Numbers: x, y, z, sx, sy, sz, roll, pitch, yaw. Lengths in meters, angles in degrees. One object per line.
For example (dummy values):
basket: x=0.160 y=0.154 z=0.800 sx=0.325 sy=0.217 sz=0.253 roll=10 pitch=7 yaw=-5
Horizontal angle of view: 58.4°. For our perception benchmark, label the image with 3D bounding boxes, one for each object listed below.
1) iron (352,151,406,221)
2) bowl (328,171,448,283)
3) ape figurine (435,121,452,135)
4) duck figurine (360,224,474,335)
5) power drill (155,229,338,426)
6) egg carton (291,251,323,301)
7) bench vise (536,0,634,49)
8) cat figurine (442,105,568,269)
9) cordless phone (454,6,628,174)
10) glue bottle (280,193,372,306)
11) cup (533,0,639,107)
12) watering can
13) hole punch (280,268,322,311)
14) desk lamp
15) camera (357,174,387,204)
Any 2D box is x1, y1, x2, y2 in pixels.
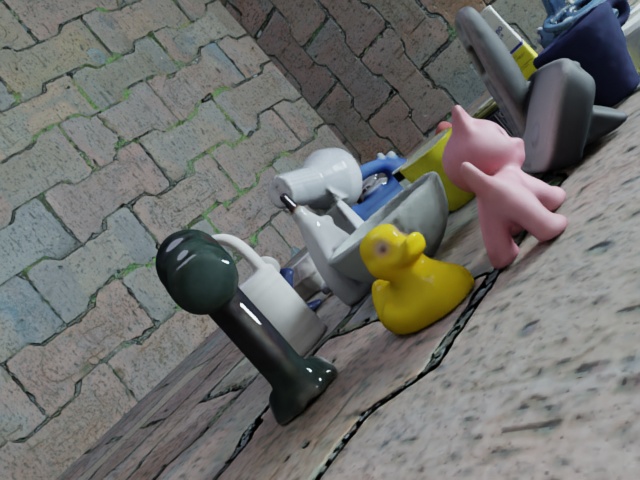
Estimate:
iron: x=0.119 y=-0.105 z=1.210 sx=0.258 sy=0.141 sz=0.118 roll=-42 pitch=3 yaw=-6
bowl: x=0.093 y=-0.001 z=0.675 sx=0.167 sy=0.075 sz=0.167 roll=-41 pitch=3 yaw=3
ape figurine: x=0.261 y=-0.191 z=1.119 sx=0.076 sy=0.092 sz=0.078 roll=-41 pitch=3 yaw=10
duck figurine: x=0.067 y=0.027 z=0.485 sx=0.078 sy=0.086 sz=0.104 roll=-43 pitch=4 yaw=-29
power drill: x=-0.084 y=0.073 z=0.563 sx=0.076 sy=0.208 sz=0.229 roll=-42 pitch=3 yaw=-12
egg carton: x=-0.004 y=0.055 z=1.171 sx=0.107 sy=0.069 sz=0.150 roll=-38 pitch=4 yaw=44
bench vise: x=0.383 y=-0.371 z=0.925 sx=0.122 sy=0.220 sz=0.207 roll=-43 pitch=3 yaw=-19
cat figurine: x=0.136 y=-0.054 z=0.465 sx=0.067 sy=0.118 sz=0.128 roll=-40 pitch=4 yaw=28
cordless phone: x=0.193 y=-0.156 z=0.565 sx=0.094 sy=0.185 sz=0.147 roll=-41 pitch=3 yaw=7
glue bottle: x=0.007 y=0.003 z=0.767 sx=0.078 sy=0.173 sz=0.037 roll=-44 pitch=4 yaw=-41
cup: x=0.304 y=-0.197 z=0.617 sx=0.118 sy=0.095 sz=0.091 roll=-42 pitch=3 yaw=-3
watering can: x=-0.091 y=0.076 z=0.761 sx=0.101 sy=0.194 sz=0.173 roll=-41 pitch=3 yaw=0
hole punch: x=-0.066 y=0.109 z=0.955 sx=0.101 sy=0.091 sz=0.108 roll=-43 pitch=3 yaw=-24
desk lamp: x=0.017 y=-0.049 z=1.006 sx=0.117 sy=0.213 sz=0.204 roll=-39 pitch=4 yaw=37
camera: x=0.157 y=-0.121 z=1.358 sx=0.137 sy=0.101 sz=0.143 roll=-42 pitch=3 yaw=-9
